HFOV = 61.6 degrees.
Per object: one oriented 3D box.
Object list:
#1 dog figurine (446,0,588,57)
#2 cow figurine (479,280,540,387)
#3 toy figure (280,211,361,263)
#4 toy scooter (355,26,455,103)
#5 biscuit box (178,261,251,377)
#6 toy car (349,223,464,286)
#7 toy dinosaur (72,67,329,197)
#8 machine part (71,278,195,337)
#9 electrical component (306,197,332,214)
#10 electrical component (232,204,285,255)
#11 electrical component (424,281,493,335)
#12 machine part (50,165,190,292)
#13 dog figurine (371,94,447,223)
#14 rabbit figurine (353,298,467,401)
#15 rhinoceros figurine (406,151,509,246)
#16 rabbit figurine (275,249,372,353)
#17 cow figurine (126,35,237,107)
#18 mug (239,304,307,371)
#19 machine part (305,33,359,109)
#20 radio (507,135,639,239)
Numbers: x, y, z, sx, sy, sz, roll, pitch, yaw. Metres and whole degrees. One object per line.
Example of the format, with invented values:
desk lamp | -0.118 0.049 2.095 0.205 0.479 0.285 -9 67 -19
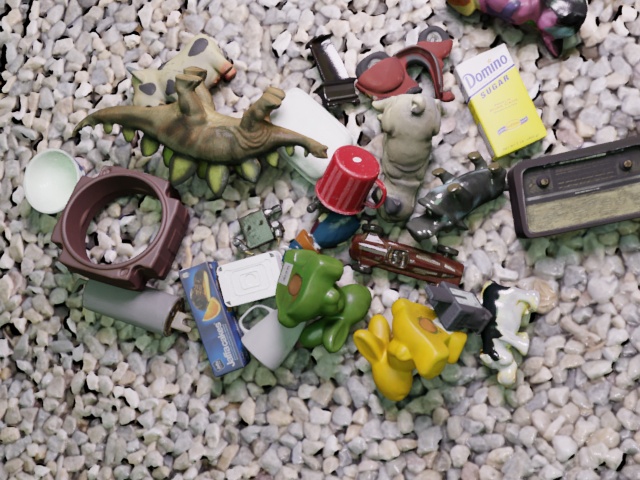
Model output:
dog figurine | 0.336 -0.399 0.902 0.219 0.192 0.108 27 89 -27
cow figurine | 0.303 0.156 0.903 0.098 0.068 0.167 14 87 13
toy figure | -0.001 -0.001 0.955 0.154 0.057 0.064 -32 79 11
toy scooter | 0.159 -0.278 0.929 0.184 0.075 0.135 -26 80 3
biscuit box | -0.189 0.141 0.975 0.063 0.059 0.202 -21 86 6
toy car | 0.149 0.035 0.937 0.202 0.053 0.089 17 88 9
toy dinosaur | -0.212 -0.186 0.919 0.472 0.105 0.198 16 114 9
machine part | -0.342 0.116 0.988 0.243 0.079 0.079 17 91 9
electrical component | 0.022 -0.072 0.951 0.063 0.094 0.021 4 121 39
electrical component | -0.111 -0.015 0.975 0.102 0.045 0.078 -17 88 7
electrical component | 0.215 0.109 0.881 0.119 0.075 0.047 11 122 -29
machine part | -0.353 -0.023 0.959 0.202 0.087 0.201 14 70 9
dog figurine | 0.141 -0.128 0.885 0.121 0.172 0.190 4 84 13
rabbit figurine | 0.134 0.194 0.901 0.162 0.122 0.173 33 122 18
rhinoceros figurine | 0.228 -0.067 0.907 0.190 0.112 0.073 -33 42 -8
rabbit figurine | 0.020 0.107 0.900 0.170 0.121 0.159 21 77 -34
cow figurine | -0.264 -0.296 0.985 0.195 0.085 0.127 -38 90 8
mug | -0.083 0.157 0.955 0.109 0.080 0.107 44 83 9
machine part | 0.017 -0.302 0.960 0.084 0.039 0.139 -15 80 -19
radio | 0.435 -0.085 0.888 0.230 0.073 0.131 -12 87 7
